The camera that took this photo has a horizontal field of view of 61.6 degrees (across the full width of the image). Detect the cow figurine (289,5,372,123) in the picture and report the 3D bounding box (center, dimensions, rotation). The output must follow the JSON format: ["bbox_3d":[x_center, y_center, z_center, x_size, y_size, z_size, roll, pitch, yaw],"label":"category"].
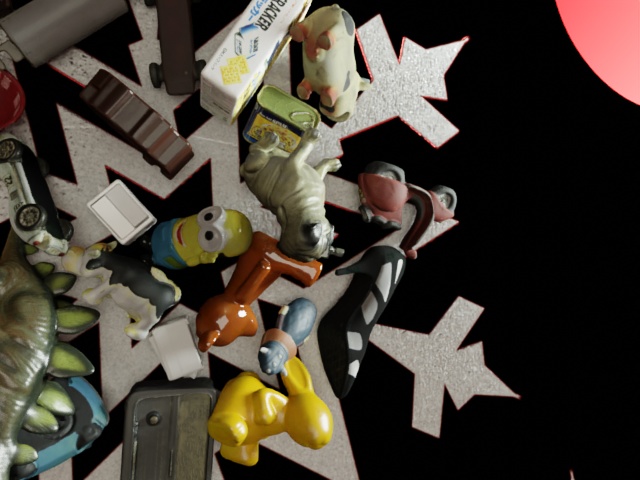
[{"bbox_3d":[0.022,-0.268,0.840,0.086,0.194,0.127,23,58,24],"label":"cow figurine"}]

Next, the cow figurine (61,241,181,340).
[{"bbox_3d":[-0.284,0.053,0.765,0.167,0.068,0.098,43,107,-7],"label":"cow figurine"}]

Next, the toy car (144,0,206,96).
[{"bbox_3d":[-0.225,-0.320,0.841,0.089,0.053,0.202,-7,85,-8],"label":"toy car"}]

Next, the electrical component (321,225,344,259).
[{"bbox_3d":[-0.002,-0.003,0.894,0.094,0.021,0.063,13,84,-11],"label":"electrical component"}]

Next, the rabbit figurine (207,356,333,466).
[{"bbox_3d":[-0.059,0.263,0.811,0.173,0.162,0.121,2,125,21],"label":"rabbit figurine"}]

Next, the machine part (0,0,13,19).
[{"bbox_3d":[-0.561,-0.378,0.752,0.201,0.087,0.201,-15,92,-11],"label":"machine part"}]

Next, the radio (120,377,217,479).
[{"bbox_3d":[-0.228,0.326,0.804,0.131,0.073,0.229,4,86,-13],"label":"radio"}]

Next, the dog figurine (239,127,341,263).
[{"bbox_3d":[-0.060,-0.054,0.801,0.121,0.172,0.190,39,51,-42],"label":"dog figurine"}]

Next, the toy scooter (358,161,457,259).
[{"bbox_3d":[0.137,-0.045,0.903,0.184,0.075,0.135,19,88,-15],"label":"toy scooter"}]

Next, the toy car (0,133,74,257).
[{"bbox_3d":[-0.406,-0.063,0.751,0.056,0.073,0.202,-29,70,0],"label":"toy car"}]

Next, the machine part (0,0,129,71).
[{"bbox_3d":[-0.377,-0.332,0.796,0.243,0.079,0.079,-37,96,-11],"label":"machine part"}]

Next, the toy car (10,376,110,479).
[{"bbox_3d":[-0.386,0.274,0.750,0.109,0.103,0.161,46,45,12],"label":"toy car"}]

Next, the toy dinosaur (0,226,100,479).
[{"bbox_3d":[-0.402,0.152,0.701,0.198,0.105,0.471,12,57,-29],"label":"toy dinosaur"}]

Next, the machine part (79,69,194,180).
[{"bbox_3d":[-0.261,-0.162,0.770,0.179,0.179,0.056,42,82,-8],"label":"machine part"}]

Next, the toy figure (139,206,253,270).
[{"bbox_3d":[-0.183,-0.001,0.792,0.180,0.089,0.082,-16,94,31],"label":"toy figure"}]

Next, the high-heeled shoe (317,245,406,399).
[{"bbox_3d":[0.078,0.132,0.893,0.145,0.086,0.248,-6,105,-35],"label":"high-heeled shoe"}]

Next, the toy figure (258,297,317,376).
[{"bbox_3d":[-0.053,0.151,0.824,0.064,0.057,0.154,32,41,5],"label":"toy figure"}]

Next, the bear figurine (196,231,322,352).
[{"bbox_3d":[-0.102,0.090,0.821,0.132,0.120,0.196,27,84,-14],"label":"bear figurine"}]
